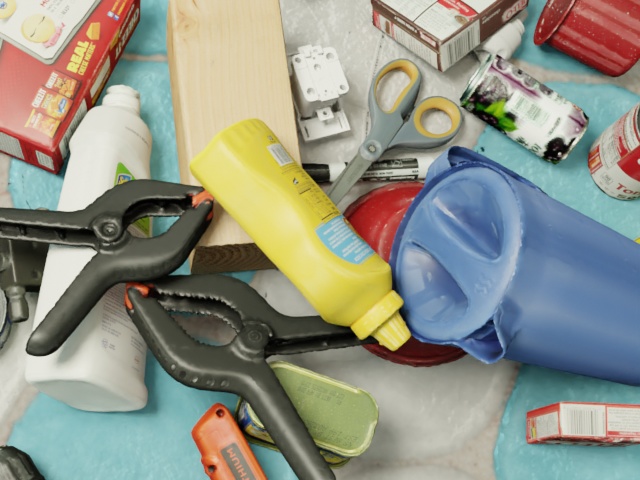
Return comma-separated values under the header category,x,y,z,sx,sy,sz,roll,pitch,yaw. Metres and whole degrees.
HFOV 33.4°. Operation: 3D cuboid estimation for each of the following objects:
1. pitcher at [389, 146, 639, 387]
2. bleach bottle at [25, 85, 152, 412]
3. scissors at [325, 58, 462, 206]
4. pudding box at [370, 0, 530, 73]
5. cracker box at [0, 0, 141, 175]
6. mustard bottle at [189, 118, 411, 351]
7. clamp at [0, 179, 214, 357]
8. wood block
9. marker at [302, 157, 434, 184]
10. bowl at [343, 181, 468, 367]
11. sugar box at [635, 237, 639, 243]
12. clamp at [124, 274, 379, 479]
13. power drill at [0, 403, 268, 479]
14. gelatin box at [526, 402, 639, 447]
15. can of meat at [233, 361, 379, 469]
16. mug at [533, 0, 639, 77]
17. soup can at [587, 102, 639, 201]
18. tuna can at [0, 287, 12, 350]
category,x,y,z,sx,sy,sz,roll,pitch,yaw
pitcher,0.179,0.029,0.817,0.242,0.145,0.149,19,90,-35
bleach bottle,-0.165,-0.001,0.828,0.068,0.102,0.251,-4,66,18
scissors,0.062,-0.071,0.895,0.096,0.016,0.201,24,57,-7
pudding box,0.115,-0.211,0.941,0.113,0.039,0.090,-38,58,-19
cracker box,-0.274,-0.169,0.862,0.213,0.072,0.164,23,71,-2
mustard bottle,-0.005,0.001,0.754,0.058,0.096,0.191,-43,86,16
clamp,-0.149,0.011,0.747,0.171,0.039,0.120,-16,69,-14
wood block,-0.070,-0.084,0.863,0.090,0.090,0.206,-5,75,-11
marker,0.038,-0.059,0.910,0.121,0.020,0.020,-4,75,-11
bowl,0.086,0.020,0.878,0.162,0.055,0.162,3,74,-9
sugar box,0.333,0.074,0.910,0.093,0.048,0.176,-11,80,-12
clamp,-0.040,0.074,0.765,0.210,0.036,0.164,30,51,11
power drill,-0.135,0.199,0.790,0.187,0.057,0.184,-30,85,-13
gelatin box,0.220,0.149,0.854,0.089,0.073,0.030,4,75,-10
can of meat,-0.011,0.134,0.814,0.102,0.084,0.057,19,72,-4
mug,0.251,-0.204,0.959,0.081,0.093,0.117,26,35,-7
soup can,0.280,-0.080,0.914,0.068,0.102,0.068,3,74,-9
tuna can,-0.280,0.056,0.816,0.086,0.034,0.086,3,74,-9
